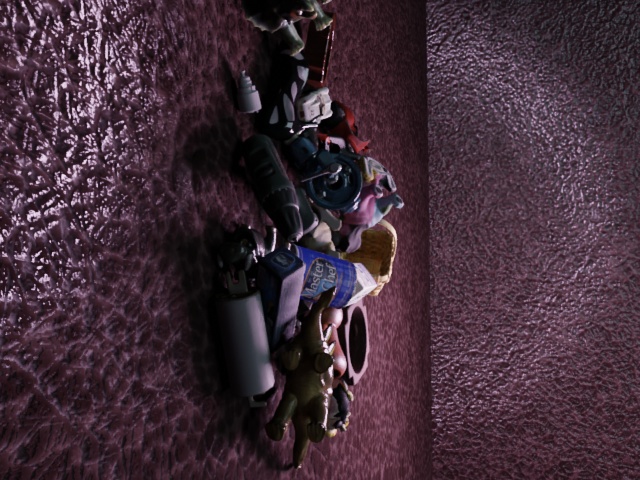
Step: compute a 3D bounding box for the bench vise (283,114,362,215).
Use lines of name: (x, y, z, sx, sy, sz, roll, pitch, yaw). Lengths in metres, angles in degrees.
bench vise: (0.008, -0.153, 1.119, 0.223, 0.129, 0.240, 60, -2, -1)

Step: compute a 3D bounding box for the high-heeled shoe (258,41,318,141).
high-heeled shoe: (-0.091, -0.314, 1.114, 0.145, 0.086, 0.249, -8, 68, -33)

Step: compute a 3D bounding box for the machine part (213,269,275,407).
machine part: (-0.126, 0.166, 0.890, 0.079, 0.079, 0.243, -39, 124, -66)

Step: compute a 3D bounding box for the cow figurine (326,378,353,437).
cow figurine: (0.038, 0.398, 1.278, 0.068, 0.098, 0.167, -71, 151, -59)

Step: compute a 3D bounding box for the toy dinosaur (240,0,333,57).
toy dinosaur: (-0.065, -0.526, 1.101, 0.192, 0.131, 0.405, 44, 32, -39)

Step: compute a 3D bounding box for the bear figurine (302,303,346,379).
bear figurine: (-0.008, 0.213, 1.195, 0.120, 0.132, 0.196, 62, 14, -52)

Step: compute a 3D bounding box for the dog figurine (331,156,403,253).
dog figurine: (0.081, -0.075, 1.320, 0.108, 0.219, 0.192, 20, 40, -41)

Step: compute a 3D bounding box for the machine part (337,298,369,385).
machine part: (0.059, 0.253, 1.372, 0.201, 0.087, 0.200, -27, 113, -70)

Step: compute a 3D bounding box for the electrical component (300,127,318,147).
electrical component: (-0.025, -0.245, 1.300, 0.094, 0.021, 0.063, -53, 137, -61)

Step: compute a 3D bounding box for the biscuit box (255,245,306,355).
biscuit box: (-0.075, 0.107, 0.930, 0.063, 0.059, 0.202, -32, 147, -40)

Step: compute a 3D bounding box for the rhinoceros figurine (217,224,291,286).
rhinoceros figurine: (-0.117, 0.029, 0.952, 0.190, 0.073, 0.112, 37, 63, -67)

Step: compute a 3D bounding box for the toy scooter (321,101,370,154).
toy scooter: (0.077, -0.283, 1.431, 0.135, 0.075, 0.184, -1, 66, -51)

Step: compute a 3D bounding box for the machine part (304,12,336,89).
machine part: (-0.004, -0.442, 1.250, 0.179, 0.056, 0.179, 3, 98, -89)

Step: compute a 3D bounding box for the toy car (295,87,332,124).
toy car: (-0.012, -0.323, 1.298, 0.202, 0.056, 0.073, -51, 135, -61)

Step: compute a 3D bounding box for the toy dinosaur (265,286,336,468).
toy dinosaur: (-0.023, 0.285, 1.003, 0.198, 0.105, 0.470, -59, 163, -67)

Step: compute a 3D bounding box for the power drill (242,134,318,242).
power drill: (-0.068, -0.070, 0.999, 0.232, 0.086, 0.207, 64, 10, 21)

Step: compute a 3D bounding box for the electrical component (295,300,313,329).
electrical component: (-0.042, 0.140, 1.145, 0.045, 0.078, 0.102, 51, 28, -19)

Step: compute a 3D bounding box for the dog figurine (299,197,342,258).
dog figurine: (-0.006, -0.002, 1.242, 0.190, 0.121, 0.172, 47, 45, -81)
